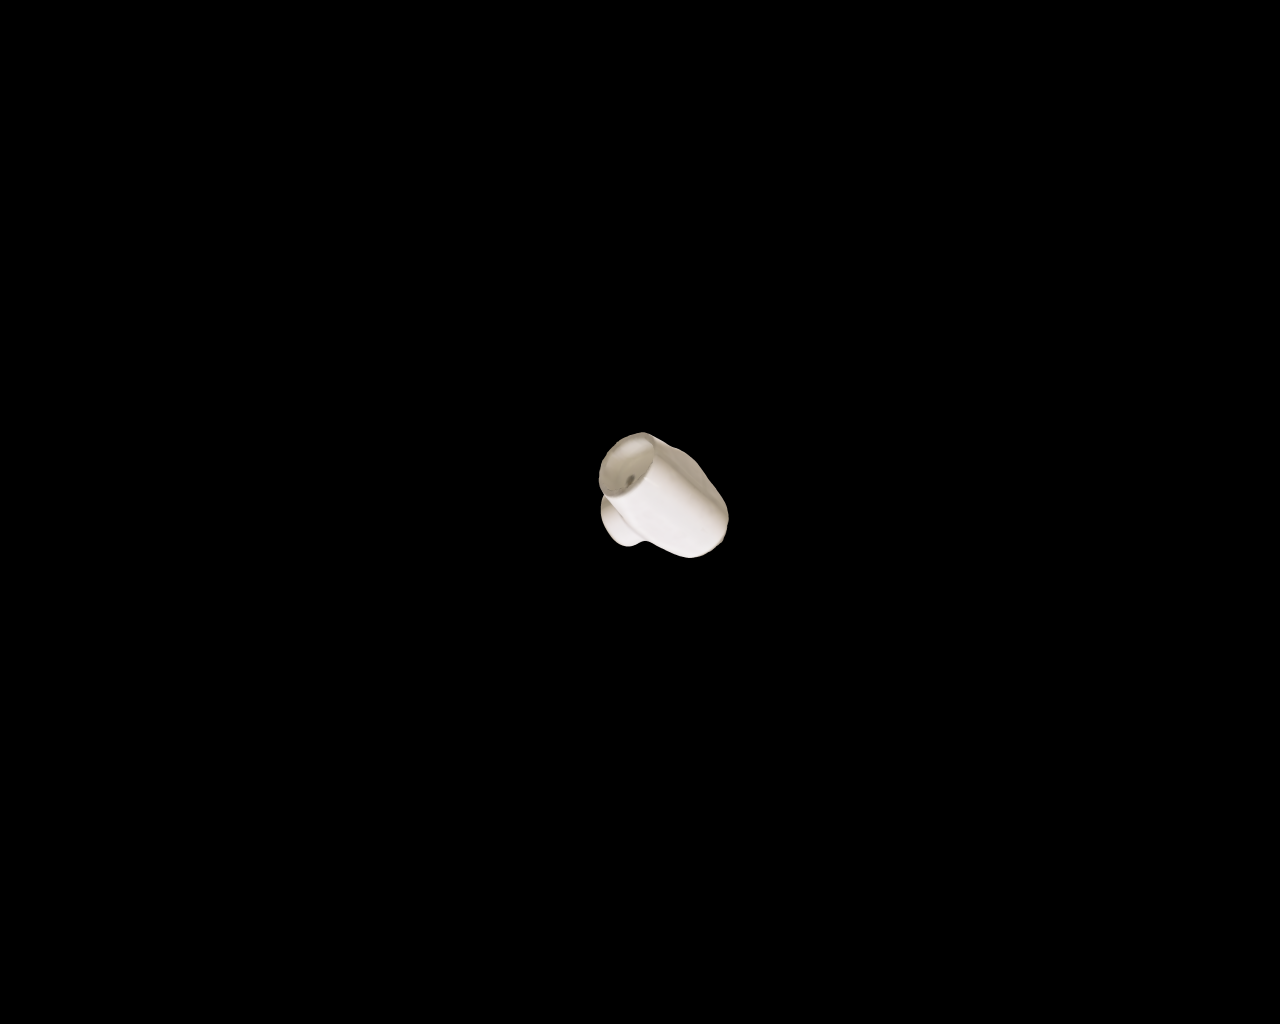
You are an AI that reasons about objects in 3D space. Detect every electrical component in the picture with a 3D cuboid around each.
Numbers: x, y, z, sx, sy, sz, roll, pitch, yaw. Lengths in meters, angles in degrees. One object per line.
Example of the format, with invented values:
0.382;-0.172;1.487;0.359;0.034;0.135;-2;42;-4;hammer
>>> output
0.001;-0.003;0.650;0.079;0.044;0.077;-25;-44;28;electrical component
